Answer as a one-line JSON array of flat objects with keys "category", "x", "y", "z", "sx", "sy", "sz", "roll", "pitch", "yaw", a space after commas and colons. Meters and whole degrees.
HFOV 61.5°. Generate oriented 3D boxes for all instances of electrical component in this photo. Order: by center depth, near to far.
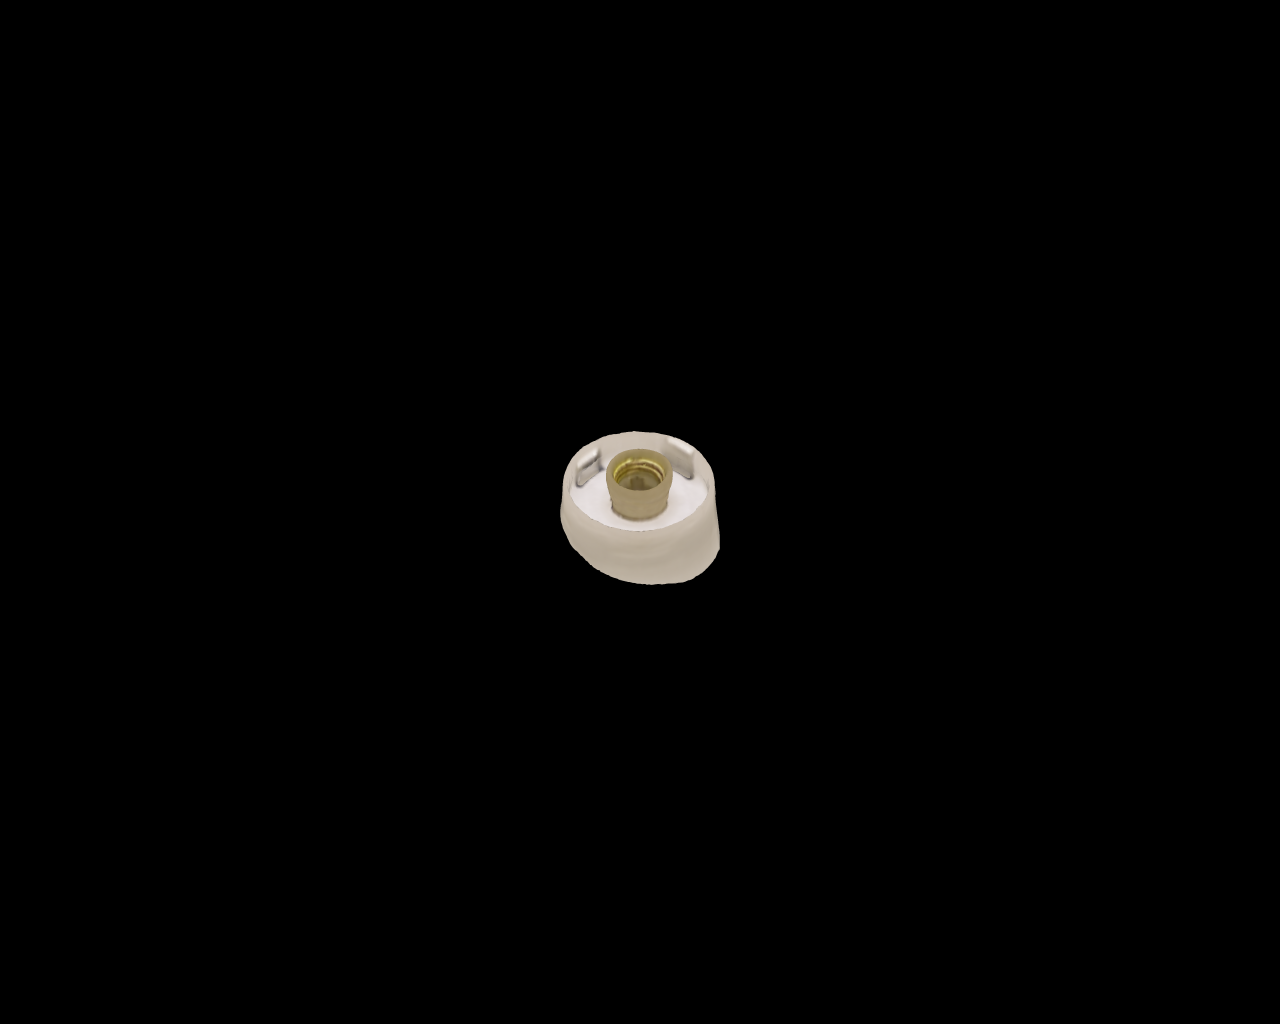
[{"category": "electrical component", "x": 0.001, "y": -0.003, "z": 0.650, "sx": 0.099, "sy": 0.064, "sz": 0.099, "roll": 0, "pitch": 43, "yaw": 0}]
